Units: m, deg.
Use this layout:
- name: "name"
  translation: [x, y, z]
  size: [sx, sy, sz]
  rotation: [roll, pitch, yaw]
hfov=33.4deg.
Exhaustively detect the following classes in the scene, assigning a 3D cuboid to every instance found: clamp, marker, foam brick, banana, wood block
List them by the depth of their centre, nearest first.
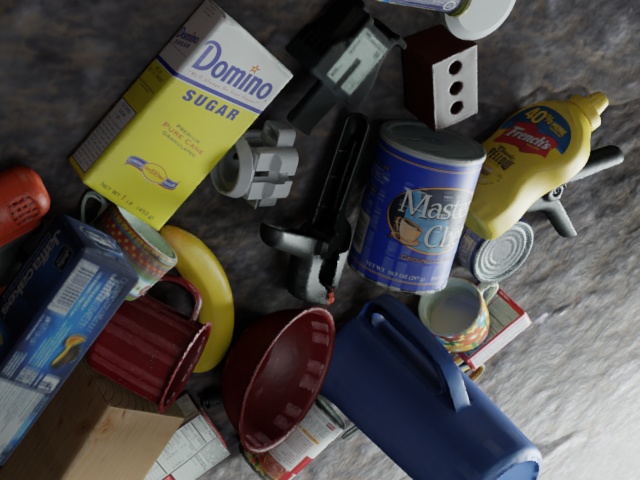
- name: "foam brick"
  translation: [0.112, -0.152, 0.994]
  size: [0.053, 0.051, 0.078]
  rotation: [-26, 134, -18]
- name: "clamp"
  translation: [-0.007, 0.001, 1.005]
  size: [0.164, 0.036, 0.210]
  rotation: [-49, 156, -37]
- name: "wood block"
  translation: [-0.231, 0.214, 1.010]
  size: [0.090, 0.090, 0.206]
  rotation: [20, 109, -43]
- name: "banana"
  translation: [-0.114, 0.062, 1.011]
  size: [0.069, 0.037, 0.198]
  rotation: [-19, 132, -25]
- name: "marker"
  translation: [-0.071, 0.156, 1.130]
  size: [0.120, 0.020, 0.020]
  rotation: [-11, 129, -28]
- name: "clamp"
  translation: [0.260, -0.070, 1.175]
  size: [0.171, 0.039, 0.120]
  rotation: [17, 109, -42]

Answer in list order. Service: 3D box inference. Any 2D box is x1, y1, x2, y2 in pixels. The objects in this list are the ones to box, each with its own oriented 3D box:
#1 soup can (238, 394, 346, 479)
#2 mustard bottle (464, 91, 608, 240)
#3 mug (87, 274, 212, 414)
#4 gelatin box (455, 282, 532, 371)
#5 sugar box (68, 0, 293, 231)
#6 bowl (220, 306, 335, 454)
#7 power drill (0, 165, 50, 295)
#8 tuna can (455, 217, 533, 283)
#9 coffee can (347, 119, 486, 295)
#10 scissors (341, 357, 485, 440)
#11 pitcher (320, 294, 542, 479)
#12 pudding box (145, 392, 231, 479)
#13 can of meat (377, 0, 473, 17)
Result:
- name: "soup can"
  translation: [-0.030, 0.216, 1.170]
  size: [0.102, 0.069, 0.068]
  rotation: [-43, 137, 0]
- name: "mustard bottle"
  translation: [0.215, -0.088, 1.086]
  size: [0.191, 0.096, 0.058]
  rotation: [-37, 136, -5]
- name: "mug"
  translation: [-0.149, 0.085, 0.954]
  size: [0.117, 0.081, 0.093]
  rotation: [-63, 175, 10]
- name: "gelatin box"
  translation: [0.185, 0.096, 1.226]
  size: [0.089, 0.073, 0.030]
  rotation: [-40, 137, -3]
- name: "sugar box"
  translation: [-0.113, -0.101, 0.878]
  size: [0.176, 0.048, 0.093]
  rotation: [-47, 135, 7]
- name: "bowl"
  translation: [-0.051, 0.131, 1.073]
  size: [0.161, 0.055, 0.162]
  rotation: [-43, 146, -39]
- name: "power drill"
  translation: [-0.281, 0.049, 0.866]
  size: [0.184, 0.057, 0.187]
  rotation: [-29, 135, -14]
- name: "tuna can"
  translation: [0.195, 0.006, 1.191]
  size: [0.086, 0.034, 0.086]
  rotation: [-19, 132, -23]
- name: "coffee can"
  translation: [0.091, -0.033, 1.026]
  size: [0.102, 0.103, 0.140]
  rotation: [-3, 118, -34]
- name: "scissors"
  translation: [0.115, 0.171, 1.277]
  size: [0.201, 0.016, 0.096]
  rotation: [-17, 129, -25]
- name: "pitcher"
  translation: [0.113, 0.177, 1.113]
  size: [0.145, 0.243, 0.149]
  rotation: [-53, 142, 6]
- name: "pudding box"
  translation: [-0.159, 0.220, 1.104]
  size: [0.113, 0.039, 0.090]
  rotation: [-35, 136, -10]
- name: "can of meat"
  translation: [0.068, -0.227, 0.869]
  size: [0.083, 0.102, 0.057]
  rotation: [1, 124, -33]
